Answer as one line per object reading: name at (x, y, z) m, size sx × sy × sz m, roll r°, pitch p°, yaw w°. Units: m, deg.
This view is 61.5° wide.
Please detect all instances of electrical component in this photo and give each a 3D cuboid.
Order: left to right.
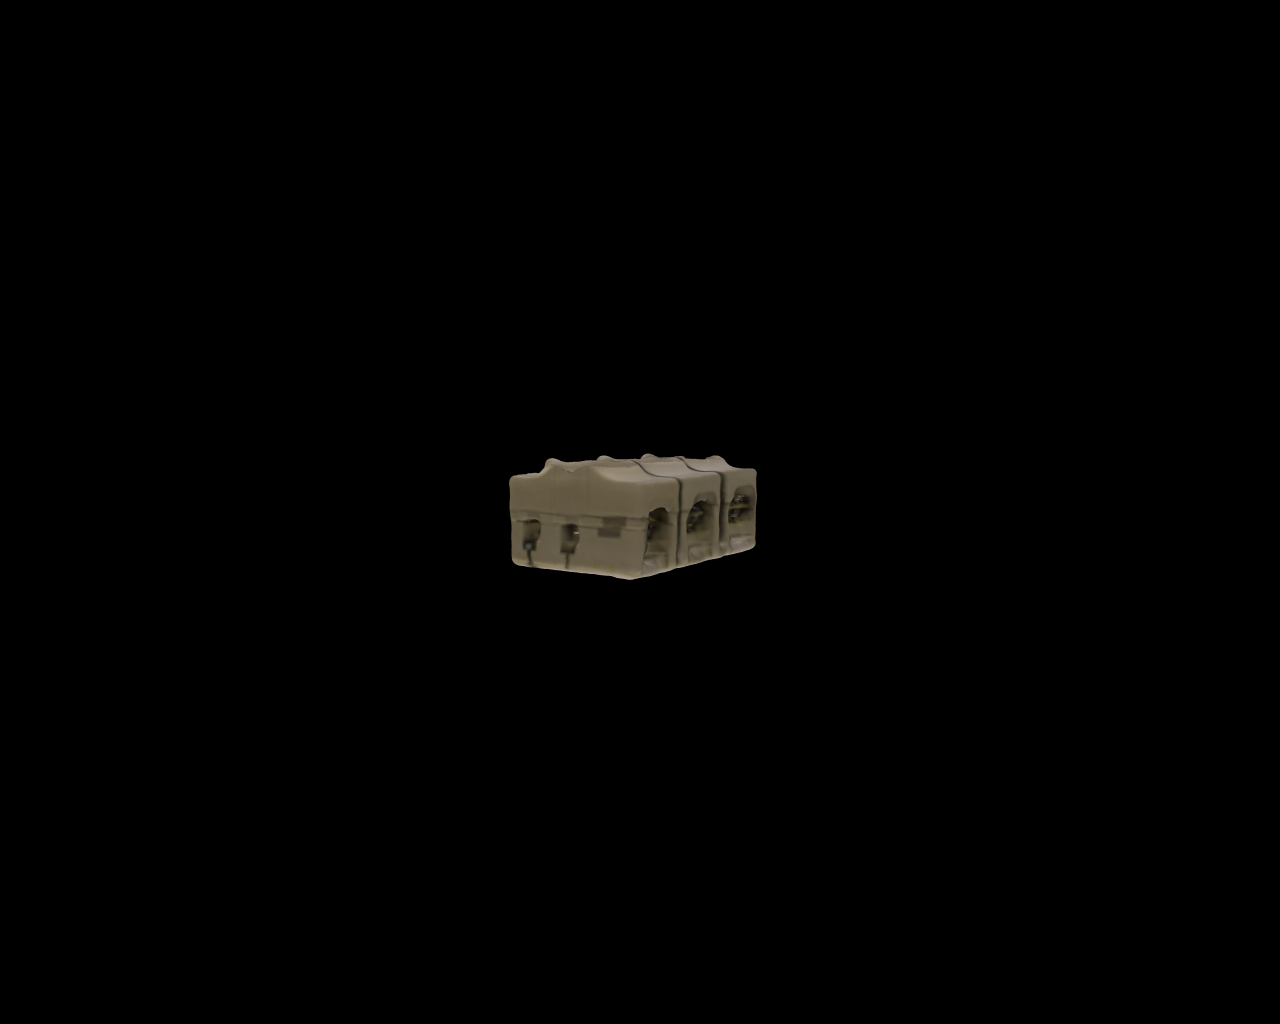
electrical component at (0.001, -0.003, 0.650) m, size 0.089 × 0.061 × 0.150 m, roll 3°, pitch 6°, yaw 32°
